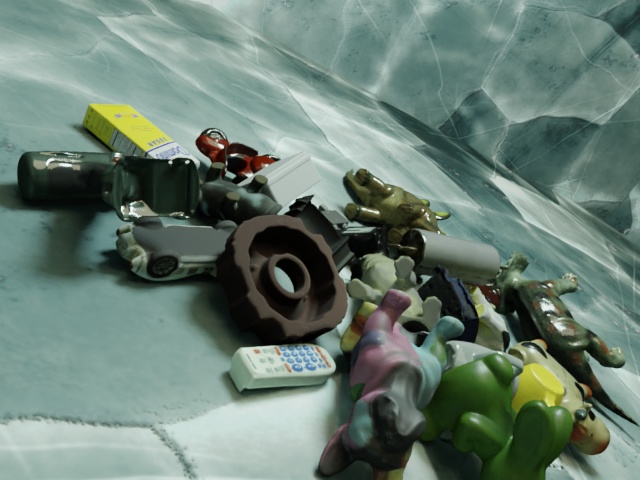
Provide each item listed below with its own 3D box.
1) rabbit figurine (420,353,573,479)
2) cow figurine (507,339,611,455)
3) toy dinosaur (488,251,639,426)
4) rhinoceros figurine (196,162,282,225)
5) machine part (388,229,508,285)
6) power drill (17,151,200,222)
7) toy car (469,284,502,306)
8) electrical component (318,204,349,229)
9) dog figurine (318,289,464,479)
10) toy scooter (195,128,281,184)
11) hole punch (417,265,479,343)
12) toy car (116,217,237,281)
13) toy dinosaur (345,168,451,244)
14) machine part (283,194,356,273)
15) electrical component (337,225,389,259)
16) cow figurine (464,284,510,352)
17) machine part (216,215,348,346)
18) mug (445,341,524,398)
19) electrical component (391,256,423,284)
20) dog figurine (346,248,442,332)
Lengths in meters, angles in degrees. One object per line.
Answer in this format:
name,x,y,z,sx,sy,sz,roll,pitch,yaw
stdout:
rabbit figurine,0.212,0.231,0.627,0.121,0.159,0.170,20,40,-46
cow figurine,0.367,0.242,0.837,0.127,0.085,0.195,14,31,-46
toy dinosaur,0.447,0.167,1.045,0.192,0.131,0.405,7,36,-20
rhinoceros figurine,-0.113,-0.039,0.797,0.190,0.112,0.073,25,45,19
machine part,0.223,0.031,0.929,0.243,0.079,0.079,10,31,-25
power drill,-0.237,-0.078,0.678,0.232,0.085,0.208,-5,19,-44
toy car,0.280,0.076,1.087,0.089,0.053,0.202,6,30,-37
electrical component,0.022,-0.037,1.042,0.094,0.021,0.063,44,28,26
dog figurine,0.065,0.174,0.606,0.108,0.191,0.219,33,58,-7
toy scooter,-0.141,-0.119,0.945,0.184,0.075,0.135,28,33,-15
hole punch,0.197,0.124,0.836,0.092,0.115,0.142,32,23,-19
toy car,-0.163,0.014,0.692,0.201,0.056,0.074,2,44,-45
toy dinosaur,0.152,-0.073,1.166,0.198,0.105,0.472,14,22,-40
machine part,-0.002,-0.003,0.838,0.138,0.084,0.039,58,-23,-17
electrical component,0.056,0.004,0.962,0.119,0.047,0.075,-5,12,20
cow figurine,0.280,0.136,0.934,0.098,0.068,0.167,43,16,-7
machine part,-0.048,0.051,0.683,0.179,0.056,0.179,25,48,-31
mug,0.217,0.181,0.745,0.107,0.109,0.081,25,56,-19
electrical component,0.136,0.055,0.955,0.102,0.078,0.045,17,71,-38
dog figurine,0.115,0.099,0.823,0.190,0.121,0.172,-7,82,-85
